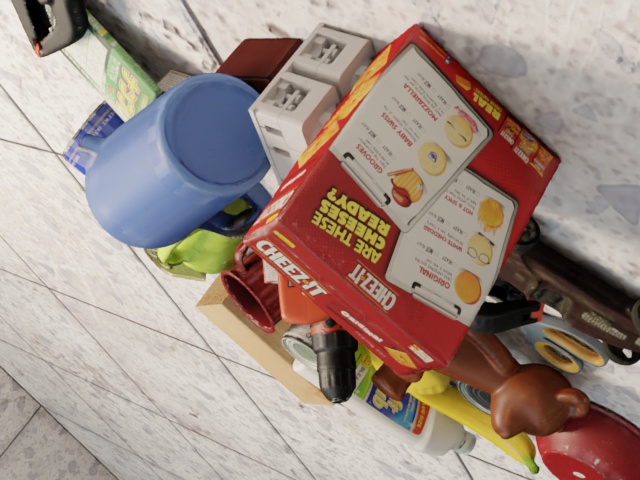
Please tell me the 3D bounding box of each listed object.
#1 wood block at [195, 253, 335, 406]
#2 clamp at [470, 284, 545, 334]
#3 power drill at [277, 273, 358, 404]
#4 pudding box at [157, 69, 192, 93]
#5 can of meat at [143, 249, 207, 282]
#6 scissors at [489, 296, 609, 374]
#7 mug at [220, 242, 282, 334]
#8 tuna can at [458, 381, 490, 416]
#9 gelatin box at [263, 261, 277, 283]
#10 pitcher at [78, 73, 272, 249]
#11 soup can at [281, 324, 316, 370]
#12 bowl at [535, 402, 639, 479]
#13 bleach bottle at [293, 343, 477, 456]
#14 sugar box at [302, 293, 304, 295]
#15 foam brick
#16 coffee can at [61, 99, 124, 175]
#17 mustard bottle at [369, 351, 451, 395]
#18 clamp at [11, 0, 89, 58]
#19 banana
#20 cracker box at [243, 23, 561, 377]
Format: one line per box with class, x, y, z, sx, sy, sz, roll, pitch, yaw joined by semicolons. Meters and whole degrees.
wood block;-0.049;0.118;1.399;0.206;0.090;0.091;43;156;-17
clamp;0.128;0.044;1.029;0.171;0.120;0.039;6;140;2
power drill;0.002;0.068;1.098;0.057;0.184;0.187;-7;163;7
pudding box;-0.111;-0.122;1.100;0.114;0.039;0.090;20;152;34
can of meat;-0.159;0.000;1.337;0.102;0.083;0.057;5;142;50
scissors;0.197;0.078;1.081;0.202;0.016;0.096;29;155;18
mug;-0.060;0.040;1.240;0.093;0.081;0.117;25;149;50
tuna can;0.202;0.172;1.225;0.086;0.033;0.086;29;156;14
gelatin box;-0.041;-0.004;1.134;0.030;0.089;0.073;0;111;11
pitcher;-0.121;-0.068;0.999;0.243;0.149;0.145;-19;87;65
soup can;0.009;0.097;1.264;0.068;0.102;0.068;29;156;14
bowl;0.302;0.243;1.195;0.162;0.055;0.162;29;155;15
bleach bottle;0.094;0.190;1.350;0.250;0.102;0.068;34;167;-9
sugar box;0.070;-0.008;0.893;0.093;0.176;0.048;28;158;15
foam brick;-0.045;-0.144;0.955;0.078;0.051;0.053;11;148;44
coffee can;-0.207;-0.088;1.215;0.140;0.102;0.103;39;156;-7
mustard bottle;0.086;0.103;1.225;0.096;0.058;0.191;14;149;34
clamp;-0.271;-0.260;1.039;0.164;0.036;0.210;41;147;1
banana;0.189;0.216;1.304;0.198;0.037;0.069;31;-178;17
cracker box;0.067;-0.031;0.804;0.164;0.213;0.072;41;151;-12
